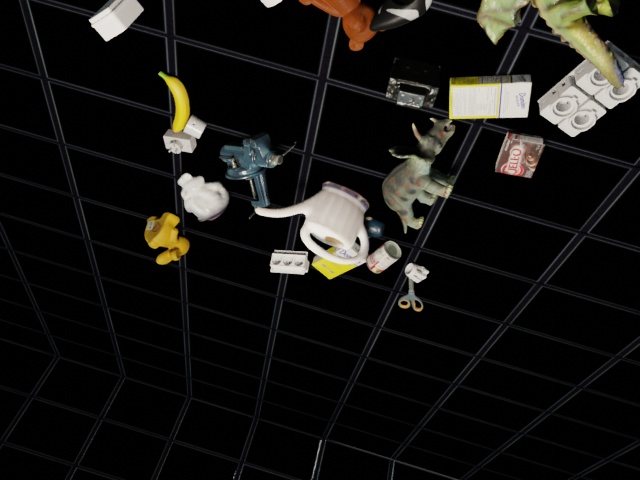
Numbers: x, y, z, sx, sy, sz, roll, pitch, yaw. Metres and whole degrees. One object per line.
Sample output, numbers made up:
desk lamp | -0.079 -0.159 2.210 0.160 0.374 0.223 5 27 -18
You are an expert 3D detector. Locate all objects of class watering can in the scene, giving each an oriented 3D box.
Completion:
watering can | 0.004 -0.074 1.470 0.346 0.228 0.102 30 154 -13

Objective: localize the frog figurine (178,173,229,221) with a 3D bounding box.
frog figurine | -0.366 -0.144 1.608 0.137 0.125 0.157 -30 116 1

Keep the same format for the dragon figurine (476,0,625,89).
dragon figurine | 0.432 -0.452 1.011 0.243 0.124 0.403 6 138 48
